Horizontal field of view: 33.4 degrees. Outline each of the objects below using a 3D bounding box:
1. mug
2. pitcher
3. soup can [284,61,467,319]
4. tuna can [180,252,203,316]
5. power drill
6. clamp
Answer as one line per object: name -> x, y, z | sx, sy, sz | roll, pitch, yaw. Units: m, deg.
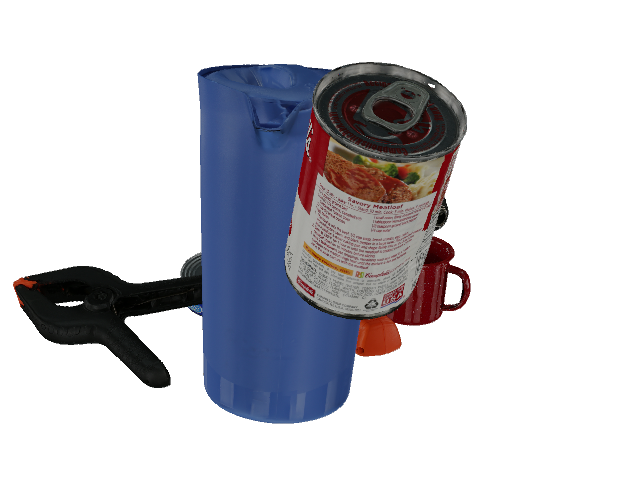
mug -> 0.116, 0.048, 1.231 | 0.117, 0.081, 0.093 | 12, 25, 19
pitcher -> -0.022, -0.003, 0.763 | 0.148, 0.243, 0.145 | -8, 21, -35
soup can -> 0.023, -0.021, 0.492 | 0.068, 0.102, 0.068 | 6, 43, -6
tuna can -> -0.111, 0.048, 1.176 | 0.086, 0.034, 0.086 | 2, 36, -2
power drill -> 0.051, 0.012, 1.021 | 0.057, 0.188, 0.185 | -6, 24, -30
clamp -> -0.165, 0.052, 0.869 | 0.172, 0.039, 0.120 | 19, 38, 21
